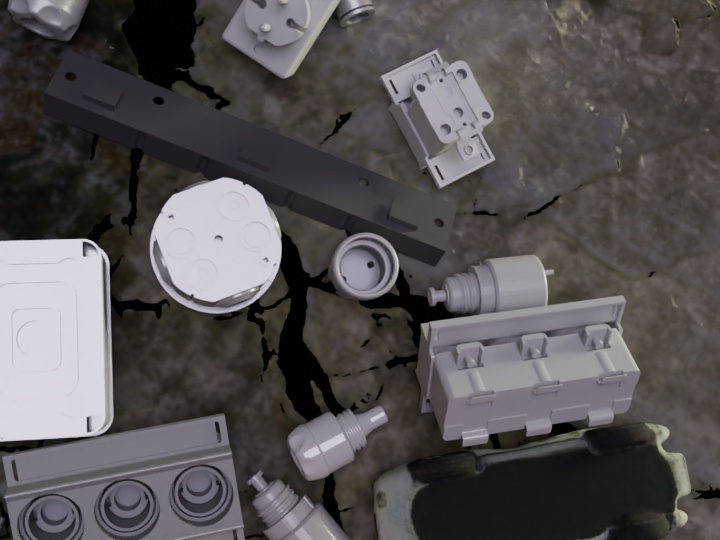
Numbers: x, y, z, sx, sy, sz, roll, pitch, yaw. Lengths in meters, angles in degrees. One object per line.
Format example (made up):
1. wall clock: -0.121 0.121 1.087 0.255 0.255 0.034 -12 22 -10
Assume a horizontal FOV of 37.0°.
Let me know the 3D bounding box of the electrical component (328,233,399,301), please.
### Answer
1. electrical component: 0.000 0.000 0.663 0.040 0.046 0.040 1 83 -9

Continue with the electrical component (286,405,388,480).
1. electrical component: -0.012 0.101 0.655 0.061 0.035 0.035 -26 88 -13

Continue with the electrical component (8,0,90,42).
1. electrical component: -0.185 -0.175 0.655 0.043 0.043 0.062 21 79 -7

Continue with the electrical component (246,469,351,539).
1. electrical component: -0.039 0.152 0.641 0.040 0.040 0.078 -40 91 -12

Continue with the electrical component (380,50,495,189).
1. electrical component: 0.052 -0.098 0.676 0.042 0.064 0.081 -28 88 -12

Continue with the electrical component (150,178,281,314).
1. electrical component: -0.086 -0.015 0.648 0.080 0.051 0.080 1 83 -9

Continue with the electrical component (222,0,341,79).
1. electrical component: -0.048 -0.155 0.649 0.047 0.076 0.065 33 104 -4

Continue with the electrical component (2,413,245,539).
1. electrical component: -0.132 0.129 0.613 0.121 0.063 0.078 -9 96 -10

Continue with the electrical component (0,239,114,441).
1. electrical component: -0.185 0.041 0.622 0.078 0.057 0.113 -2 84 -10

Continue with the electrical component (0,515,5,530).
1. electrical component: -0.240 0.148 0.589 0.080 0.080 0.051 20 75 -7

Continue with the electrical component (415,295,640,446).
1. electrical component: 0.102 0.062 0.655 0.121 0.078 0.063 -7 45 -10

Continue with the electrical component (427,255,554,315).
1. electrical component: 0.082 0.013 0.679 0.078 0.040 0.040 -6 84 -10
